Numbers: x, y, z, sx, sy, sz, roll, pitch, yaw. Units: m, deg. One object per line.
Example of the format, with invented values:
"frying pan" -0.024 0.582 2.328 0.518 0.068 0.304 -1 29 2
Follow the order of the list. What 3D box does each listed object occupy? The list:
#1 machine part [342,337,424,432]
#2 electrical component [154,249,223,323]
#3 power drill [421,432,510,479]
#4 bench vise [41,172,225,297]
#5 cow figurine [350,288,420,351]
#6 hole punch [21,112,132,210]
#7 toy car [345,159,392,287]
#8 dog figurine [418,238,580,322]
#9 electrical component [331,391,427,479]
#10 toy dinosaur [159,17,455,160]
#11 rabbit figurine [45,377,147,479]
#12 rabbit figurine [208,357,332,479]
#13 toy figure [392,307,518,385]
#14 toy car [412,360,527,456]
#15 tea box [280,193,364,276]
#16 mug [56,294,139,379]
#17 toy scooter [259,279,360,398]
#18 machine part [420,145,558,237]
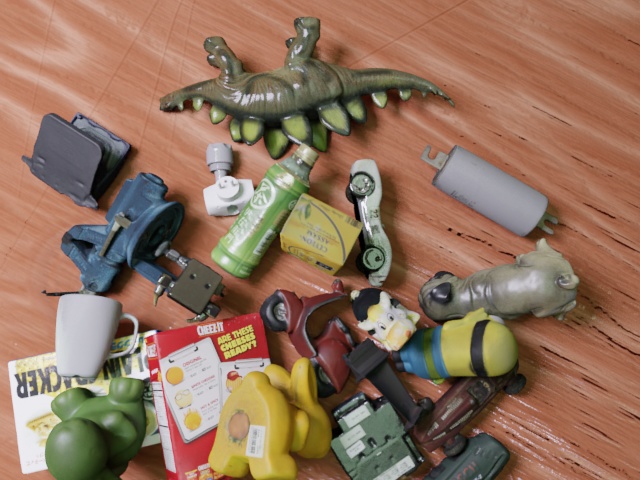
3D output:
"machine part" 0.095 0.208 0.777 0.139 0.084 0.039 52 125 14
"electrical component" -0.181 0.069 0.744 0.102 0.045 0.078 29 67 -16
"power drill" 0.230 0.420 0.789 0.207 0.086 0.232 39 79 11
"bench vise" -0.256 0.029 0.798 0.241 0.129 0.223 33 85 6
"cow figurine" 0.088 0.106 0.776 0.098 0.167 0.068 40 87 2
"hole punch" -0.374 -0.129 0.839 0.142 0.092 0.115 32 112 -1
"toy car" 0.078 -0.026 0.841 0.056 0.073 0.201 -8 82 -4
"dog figurine" 0.256 0.078 0.792 0.191 0.172 0.121 -10 72 -11
"electrical component" 0.076 0.299 0.803 0.115 0.058 0.134 -30 84 -8
"toy dinosaur" -0.030 -0.238 0.857 0.472 0.105 0.198 -9 90 5
"rabbit figurine" -0.292 0.258 0.666 0.121 0.170 0.159 -3 83 -3
"rabbit figurine" -0.051 0.246 0.729 0.122 0.173 0.162 -22 56 35
"toy figure" 0.195 0.165 0.784 0.180 0.082 0.089 -14 46 22
"toy car" 0.226 0.236 0.812 0.202 0.053 0.089 -38 86 -16
"tea box" -0.002 -0.002 0.786 0.098 0.169 0.068 28 80 3
"mug" -0.311 0.137 0.739 0.109 0.081 0.107 15 67 -25
"toy scooter" 0.005 0.135 0.811 0.135 0.075 0.183 -35 98 -26
"machine part" 0.269 -0.078 0.857 0.243 0.079 0.079 30 82 1
